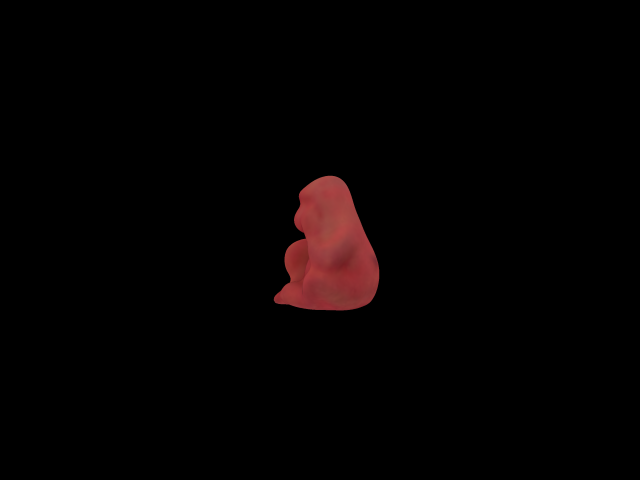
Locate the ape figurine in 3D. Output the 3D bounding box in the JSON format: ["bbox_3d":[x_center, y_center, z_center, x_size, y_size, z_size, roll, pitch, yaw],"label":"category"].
[{"bbox_3d":[0.004,0.001,0.400,0.076,0.092,0.078,0,4,3],"label":"ape figurine"}]
